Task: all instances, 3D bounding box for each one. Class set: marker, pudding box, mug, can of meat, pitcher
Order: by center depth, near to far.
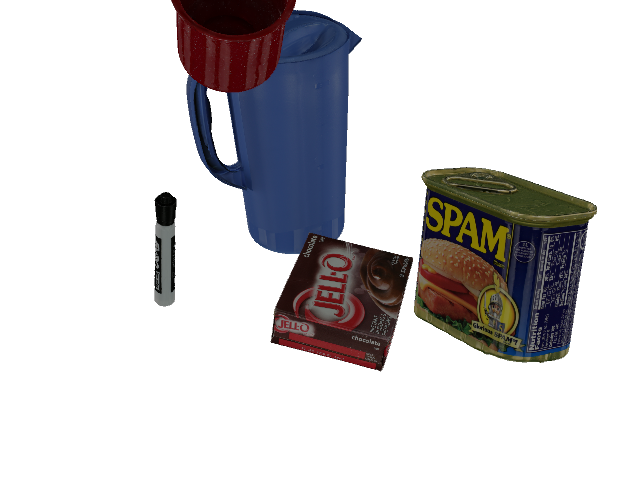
[{"bbox_3d":[0.098,0.012,0.591,0.057,0.084,0.102,-7,20,-32],"label":"can of meat"},{"bbox_3d":[-0.061,-0.175,0.815,0.093,0.117,0.081,36,-24,10],"label":"mug"},{"bbox_3d":[0.018,0.046,0.839,0.090,0.039,0.113,14,33,6],"label":"pudding box"},{"bbox_3d":[-0.138,0.008,0.950,0.020,0.121,0.020,5,38,-4],"label":"marker"},{"bbox_3d":[-0.041,-0.107,1.124,0.149,0.243,0.144,9,35,17],"label":"pitcher"}]
